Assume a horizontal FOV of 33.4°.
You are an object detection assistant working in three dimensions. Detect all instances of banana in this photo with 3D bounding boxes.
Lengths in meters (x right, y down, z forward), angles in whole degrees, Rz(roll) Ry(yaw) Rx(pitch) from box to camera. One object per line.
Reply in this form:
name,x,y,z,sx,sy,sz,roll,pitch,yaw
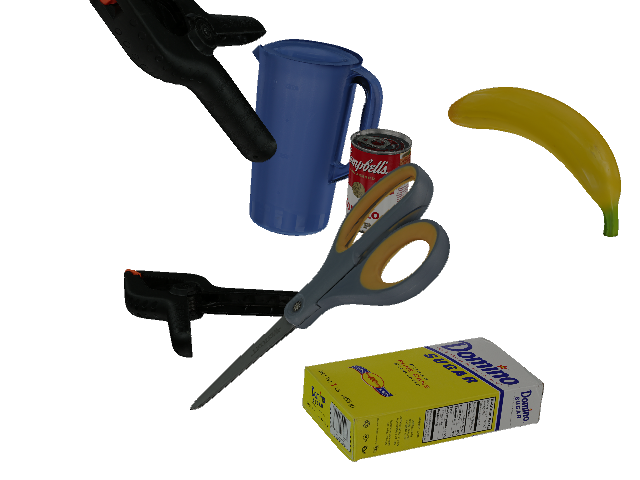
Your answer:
banana,0.175,-0.083,0.859,0.037,0.070,0.198,4,31,-42

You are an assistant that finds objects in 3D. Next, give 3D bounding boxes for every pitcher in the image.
pitcher,-0.018,-0.131,1.385,0.144,0.243,0.149,1,23,-18

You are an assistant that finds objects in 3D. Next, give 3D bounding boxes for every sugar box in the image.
sugar box,0.084,0.126,0.875,0.176,0.048,0.093,-9,25,-24

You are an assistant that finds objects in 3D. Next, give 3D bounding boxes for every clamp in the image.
clamp,-0.085,-0.122,0.714,0.039,0.120,0.171,-30,-27,28
clamp,-0.138,0.065,1.073,0.210,0.036,0.164,12,20,37

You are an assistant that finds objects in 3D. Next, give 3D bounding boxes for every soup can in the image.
soup can,0.064,-0.066,1.191,0.068,0.102,0.068,3,28,-2

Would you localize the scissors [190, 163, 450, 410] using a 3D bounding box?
scissors,0.002,0.043,0.610,0.016,0.202,0.096,36,5,-34
